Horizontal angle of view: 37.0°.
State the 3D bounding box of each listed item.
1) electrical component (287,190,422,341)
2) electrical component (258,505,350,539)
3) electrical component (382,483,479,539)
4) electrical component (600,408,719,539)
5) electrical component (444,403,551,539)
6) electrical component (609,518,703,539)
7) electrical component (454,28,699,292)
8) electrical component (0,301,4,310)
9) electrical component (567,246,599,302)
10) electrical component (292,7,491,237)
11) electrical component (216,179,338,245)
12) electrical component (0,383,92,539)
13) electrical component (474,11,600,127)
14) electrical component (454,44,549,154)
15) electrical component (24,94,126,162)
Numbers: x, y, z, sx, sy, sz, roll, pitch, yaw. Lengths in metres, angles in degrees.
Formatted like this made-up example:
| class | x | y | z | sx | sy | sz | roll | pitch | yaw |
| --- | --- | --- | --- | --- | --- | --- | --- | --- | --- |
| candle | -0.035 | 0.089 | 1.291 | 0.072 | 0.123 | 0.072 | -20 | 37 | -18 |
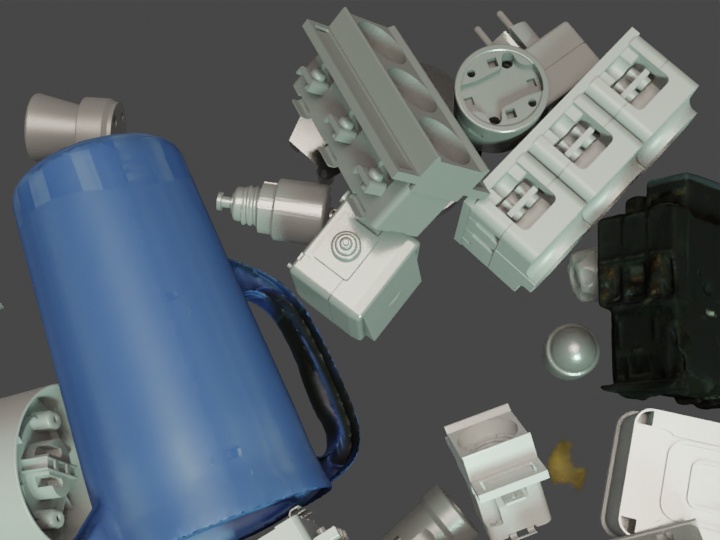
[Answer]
| class | x | y | z | sx | sy | sz | roll | pitch | yaw |
| --- | --- | --- | --- | --- | --- | --- | --- | --- | --- |
| electrical component | 0.000 | 0.000 | 0.653 | 0.061 | 0.096 | 0.061 | 37 | 81 | 8 |
| electrical component | -0.033 | 0.173 | 0.603 | 0.079 | 0.121 | 0.063 | -31 | 76 | -6 |
| electrical component | 0.042 | 0.158 | 0.647 | 0.046 | 0.040 | 0.040 | -40 | 80 | -1 |
| electrical component | 0.207 | 0.131 | 0.641 | 0.113 | 0.057 | 0.078 | 12 | 78 | 4 |
| electrical component | 0.083 | 0.121 | 0.638 | 0.042 | 0.081 | 0.063 | -20 | 107 | -3 |
| electrical component | 0.110 | 0.217 | 0.588 | 0.186 | 0.060 | 0.105 | -18 | 89 | 12 |
| electrical component | 0.134 | -0.062 | 0.668 | 0.062 | 0.089 | 0.150 | 43 | 82 | 10 |
| electrical component | -0.265 | 0.016 | 0.682 | 0.055 | 0.048 | 0.066 | -33 | 79 | -14 |
| electrical component | 0.165 | -0.001 | 0.683 | 0.061 | 0.035 | 0.035 | -12 | 78 | -5 |
| electrical component | 0.013 | -0.083 | 0.619 | 0.063 | 0.079 | 0.121 | -47 | 55 | 29 |
| electrical component | -0.053 | -0.039 | 0.692 | 0.078 | 0.040 | 0.040 | 8 | 78 | 3 |
| electrical component | -0.188 | 0.118 | 0.633 | 0.064 | 0.099 | 0.099 | -9 | 77 | 5 |
| electrical component | 0.107 | -0.136 | 0.707 | 0.066 | 0.047 | 0.076 | -36 | 79 | -7 |
| electrical component | 0.083 | -0.101 | 0.649 | 0.055 | 0.047 | 0.055 | 0 | 77 | 1 |
| electrical component | -0.185 | -0.091 | 0.704 | 0.055 | 0.045 | 0.045 | 4 | 78 | 2 |
